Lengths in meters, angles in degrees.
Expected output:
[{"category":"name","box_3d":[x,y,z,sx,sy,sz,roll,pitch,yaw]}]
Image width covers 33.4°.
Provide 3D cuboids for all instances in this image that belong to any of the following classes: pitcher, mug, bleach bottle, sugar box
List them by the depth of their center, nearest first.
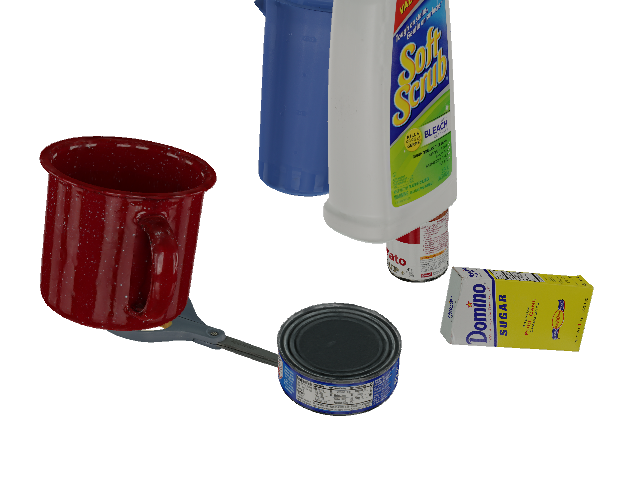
[{"category":"mug","box_3d":[-0.102,0.001,0.569,0.093,0.081,0.117,-3,25,-31]},{"category":"bleach bottle","box_3d":[0.044,-0.130,0.716,0.102,0.251,0.068,-28,36,-36]},{"category":"pitcher","box_3d":[-0.002,-0.179,1.299,0.144,0.243,0.149,-6,28,-25]},{"category":"sugar box","box_3d":[0.245,0.087,1.339,0.176,0.093,0.048,3,19,-14]}]

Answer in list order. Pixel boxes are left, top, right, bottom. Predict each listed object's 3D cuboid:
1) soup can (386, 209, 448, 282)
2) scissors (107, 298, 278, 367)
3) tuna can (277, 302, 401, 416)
[{"category":"soup can","box_3d":[0.103,-0.015,1.129,0.068,0.102,0.068,-3,33,2]},{"category":"scissors","box_3d":[-0.101,0.079,0.987,0.202,0.016,0.096,10,29,4]},{"category":"tuna can","box_3d":[0.013,0.082,0.739,0.086,0.034,0.086,1,33,-1]}]
